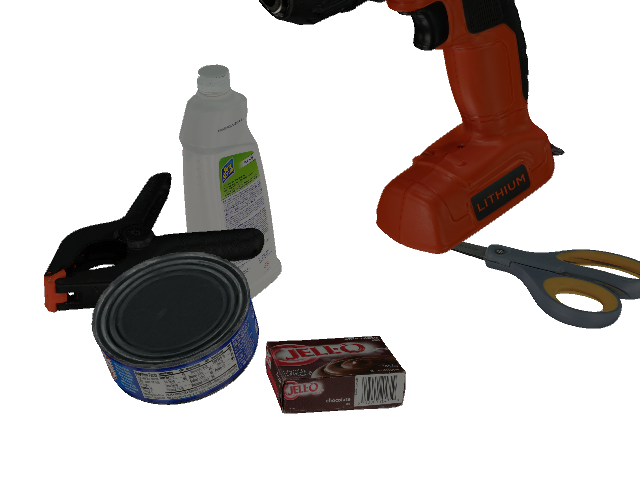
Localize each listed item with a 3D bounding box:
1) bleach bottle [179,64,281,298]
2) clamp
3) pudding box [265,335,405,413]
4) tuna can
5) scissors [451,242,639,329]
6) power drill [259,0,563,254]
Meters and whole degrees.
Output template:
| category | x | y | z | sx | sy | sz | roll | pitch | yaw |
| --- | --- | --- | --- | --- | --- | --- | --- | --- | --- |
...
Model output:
| category | x | y | z | sx | sy | sz | roll | pitch | yaw |
| --- | --- | --- | --- | --- | --- | --- | --- | --- | --- |
| bleach bottle | -0.092 | -0.058 | 1.068 | 0.068 | 0.251 | 0.102 | 19 | 39 | 29 |
| clamp | -0.142 | 0.000 | 0.808 | 0.171 | 0.039 | 0.120 | -20 | 38 | -36 |
| pudding box | 0.012 | 0.120 | 0.967 | 0.113 | 0.039 | 0.090 | 0 | 17 | -12 |
| tuna can | -0.077 | 0.046 | 0.574 | 0.086 | 0.034 | 0.086 | -7 | 40 | 6 |
| scissors | 0.130 | 0.023 | 0.751 | 0.202 | 0.016 | 0.096 | 7 | 30 | 17 |
| power drill | 0.055 | -0.089 | 0.524 | 0.184 | 0.187 | 0.057 | -31 | 40 | -28 |
